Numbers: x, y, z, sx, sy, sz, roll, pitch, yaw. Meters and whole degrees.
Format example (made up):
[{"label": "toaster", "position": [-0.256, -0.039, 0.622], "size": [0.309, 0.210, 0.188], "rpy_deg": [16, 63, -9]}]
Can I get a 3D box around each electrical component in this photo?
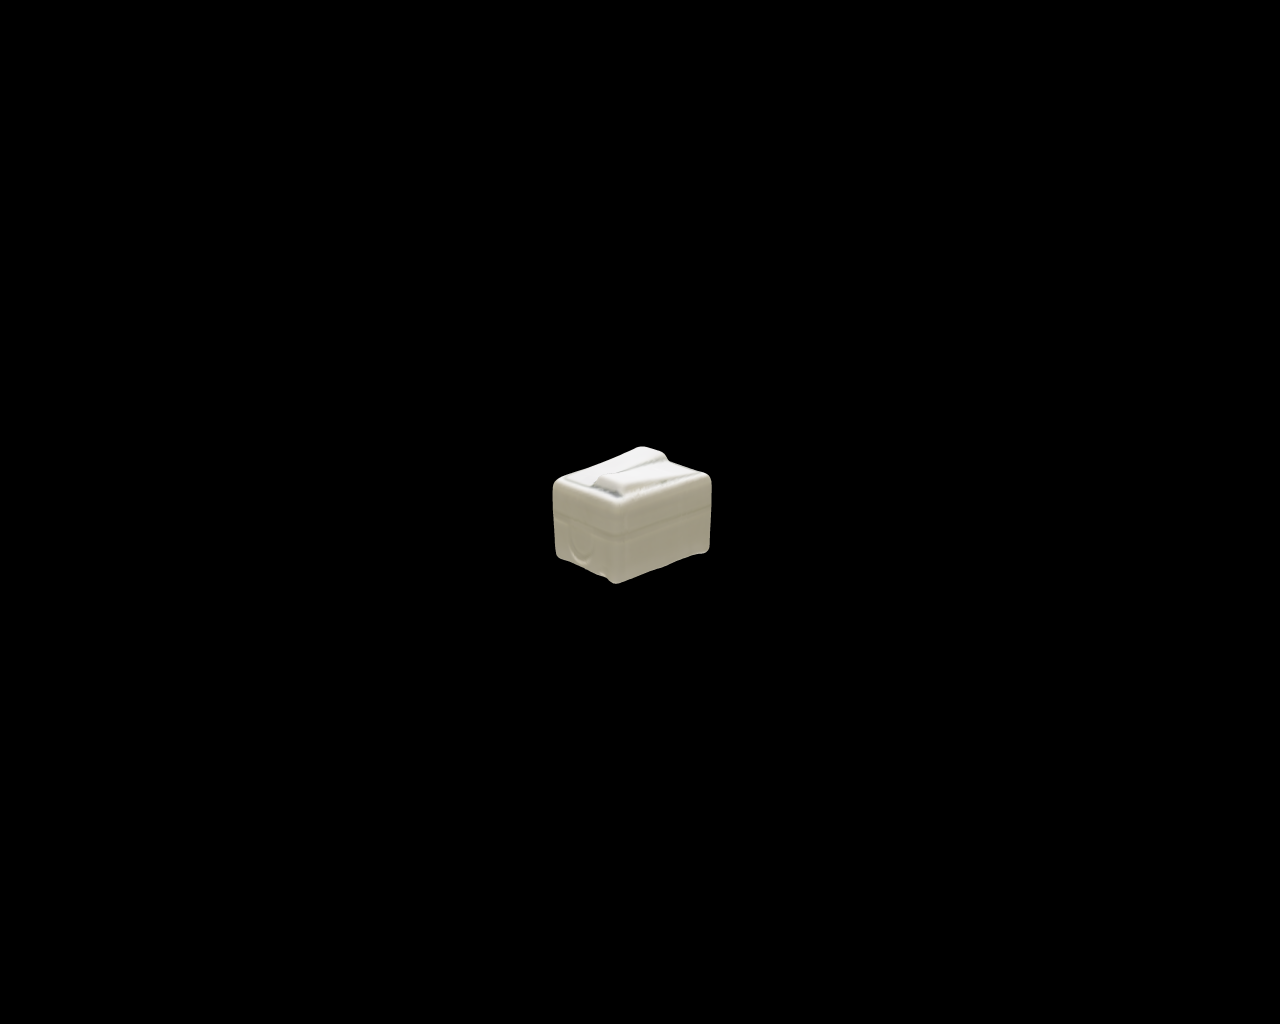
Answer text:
[{"label": "electrical component", "position": [0.001, -0.003, 0.650], "size": [0.096, 0.061, 0.062], "rpy_deg": [-17, 27, -38]}]
